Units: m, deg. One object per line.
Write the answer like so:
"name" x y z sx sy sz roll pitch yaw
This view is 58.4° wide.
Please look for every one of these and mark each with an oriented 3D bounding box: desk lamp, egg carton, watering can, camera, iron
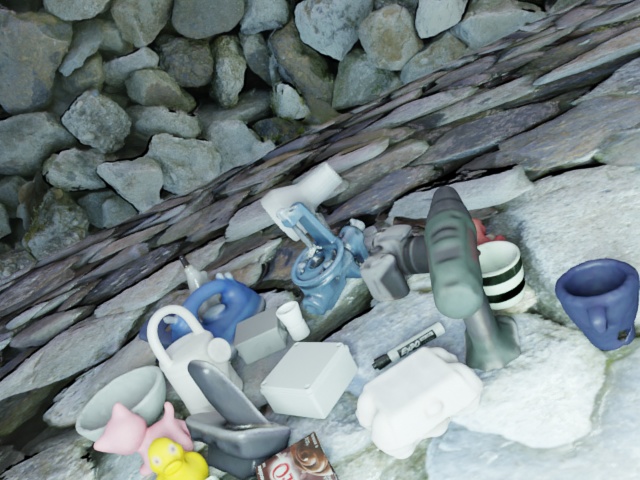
"desk lamp" 0.002 -0.050 1.255 0.203 0.214 0.118 -26 20 1
"egg carton" 0.121 0.198 0.707 0.150 0.069 0.107 -31 20 -11
"watering can" -0.209 0.192 0.950 0.172 0.194 0.101 -19 22 21
"camera" 0.159 0.029 1.031 0.136 0.101 0.143 -8 27 41
"iron" -0.207 0.143 1.147 0.118 0.142 0.259 -13 24 33

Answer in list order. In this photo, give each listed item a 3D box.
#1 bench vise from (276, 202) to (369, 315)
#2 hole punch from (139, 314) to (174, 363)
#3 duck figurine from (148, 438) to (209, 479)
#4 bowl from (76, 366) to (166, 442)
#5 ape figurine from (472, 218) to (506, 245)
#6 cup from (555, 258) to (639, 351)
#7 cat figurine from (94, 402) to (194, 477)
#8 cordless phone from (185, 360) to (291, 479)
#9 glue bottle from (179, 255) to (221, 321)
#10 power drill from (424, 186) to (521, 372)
"bench vise" 0.000 0.006 1.109 0.121 0.220 0.208 -14 24 31
"hole punch" -0.311 0.195 1.220 0.100 0.091 0.109 -16 23 28
"duck figurine" -0.211 0.315 0.809 0.078 0.086 0.104 -35 22 -21
"bowl" -0.335 0.303 1.009 0.167 0.075 0.167 -23 20 9
"ape figurine" 0.269 0.004 0.969 0.076 0.092 0.077 -40 24 -32
"cup" 0.334 0.090 0.672 0.091 0.095 0.118 -15 23 30
"cat figurine" -0.274 0.297 0.885 0.128 0.118 0.067 -27 20 -1
"cordless phone" -0.138 0.228 0.786 0.147 0.185 0.094 -7 28 42
"glue bottle" -0.262 0.105 1.262 0.037 0.173 0.078 -13 24 32
"power drill" 0.195 0.056 0.761 0.075 0.209 0.230 -19 21 20
